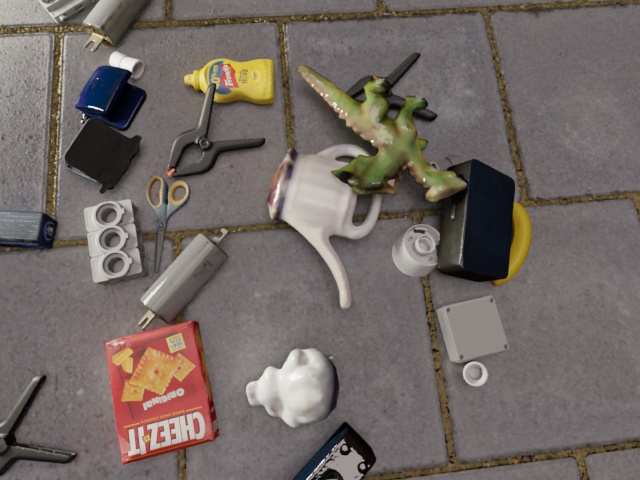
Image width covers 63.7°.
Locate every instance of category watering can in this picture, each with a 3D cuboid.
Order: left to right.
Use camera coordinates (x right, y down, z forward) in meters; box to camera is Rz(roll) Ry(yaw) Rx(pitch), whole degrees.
[{"bbox_3d":[0.003,-0.051,1.019,0.224,0.102,0.354,14,66,0],"label":"watering can"}]

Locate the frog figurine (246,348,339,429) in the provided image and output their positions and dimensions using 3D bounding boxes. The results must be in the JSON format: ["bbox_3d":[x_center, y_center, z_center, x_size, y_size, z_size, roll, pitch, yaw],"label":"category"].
[{"bbox_3d":[-0.050,0.265,0.931,0.159,0.123,0.137,6,94,-14],"label":"frog figurine"}]

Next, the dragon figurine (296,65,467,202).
[{"bbox_3d":[0.101,-0.197,1.028,0.410,0.119,0.248,23,54,2],"label":"dragon figurine"}]
